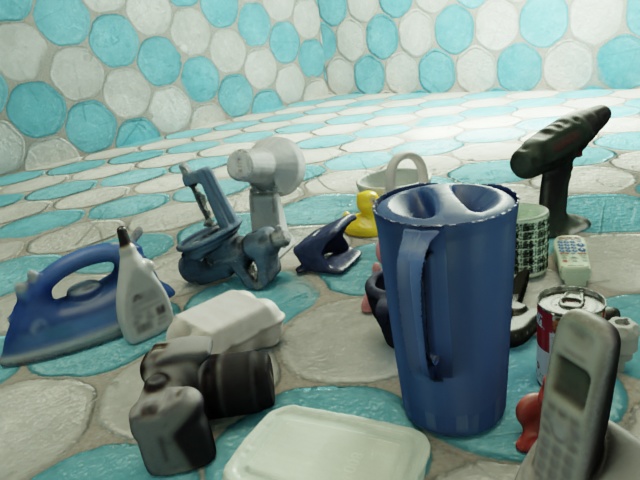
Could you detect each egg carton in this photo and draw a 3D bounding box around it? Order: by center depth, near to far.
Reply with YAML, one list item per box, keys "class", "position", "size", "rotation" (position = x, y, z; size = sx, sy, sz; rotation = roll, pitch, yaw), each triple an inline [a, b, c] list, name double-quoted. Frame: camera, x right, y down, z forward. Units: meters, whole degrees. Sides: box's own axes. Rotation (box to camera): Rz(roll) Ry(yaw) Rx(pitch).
- class: "egg carton"
  position: [-0.127, 0.122, 0.768]
  size: [0.151, 0.069, 0.107]
  rotation: [-25, 27, -39]

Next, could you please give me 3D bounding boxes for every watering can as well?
- class: "watering can"
  position: [0.157, -0.053, 0.956]
  size: [0.172, 0.194, 0.101]
  rotation: [6, 24, 31]

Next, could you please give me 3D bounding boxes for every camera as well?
- class: "camera"
  position: [-0.121, 0.161, 0.619]
  size: [0.137, 0.101, 0.143]
  rotation: [-8, 21, -1]

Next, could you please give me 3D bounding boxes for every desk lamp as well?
- class: "desk lamp"
  position: [-0.108, -0.084, 1.102]
  size: [0.117, 0.214, 0.203]
  rotation: [1, 22, 22]

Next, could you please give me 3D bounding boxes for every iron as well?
- class: "iron"
  position: [-0.361, 0.079, 0.863]
  size: [0.259, 0.141, 0.118]
  rotation: [-22, 25, -33]

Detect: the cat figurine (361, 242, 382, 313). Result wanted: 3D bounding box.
- class: "cat figurine"
  position: [0.106, 0.035, 0.849]
  size: [0.067, 0.118, 0.128]
  rotation: [5, 24, 30]

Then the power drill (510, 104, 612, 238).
- class: "power drill"
  position: [0.430, -0.118, 1.012]
  size: [0.230, 0.209, 0.075]
  rotation: [-19, 23, -28]

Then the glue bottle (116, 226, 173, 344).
- class: "glue bottle"
  position: [-0.266, 0.061, 0.832]
  size: [0.078, 0.173, 0.037]
  rotation: [-24, 26, -37]

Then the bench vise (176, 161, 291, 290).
- class: "bench vise"
  position: [-0.154, -0.030, 0.968]
  size: [0.207, 0.220, 0.121]
  rotation: [-7, 21, 2]

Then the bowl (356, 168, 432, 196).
- class: "bowl"
  position: [0.164, -0.104, 1.260]
  size: [0.167, 0.075, 0.167]
  rotation: [-7, 20, 3]

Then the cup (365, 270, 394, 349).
- class: "cup"
  position: [0.101, 0.096, 0.721]
  size: [0.091, 0.095, 0.118]
  rotation: [3, 23, 27]

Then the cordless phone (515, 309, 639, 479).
- class: "cordless phone"
  position: [0.209, 0.153, 0.404]
  size: [0.094, 0.185, 0.147]
  rotation: [-16, 22, -20]

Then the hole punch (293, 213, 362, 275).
- class: "hole punch"
  position: [0.009, 0.004, 1.005]
  size: [0.100, 0.091, 0.109]
  rotation: [4, 23, 27]

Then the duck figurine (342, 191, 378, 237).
- class: "duck figurine"
  position: [0.092, -0.056, 1.142]
  size: [0.104, 0.086, 0.078]
  rotation: [1, 22, 21]

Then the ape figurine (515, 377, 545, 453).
- class: "ape figurine"
  position: [0.221, 0.156, 0.523]
  size: [0.076, 0.092, 0.077]
  rotation: [-10, 21, -6]
